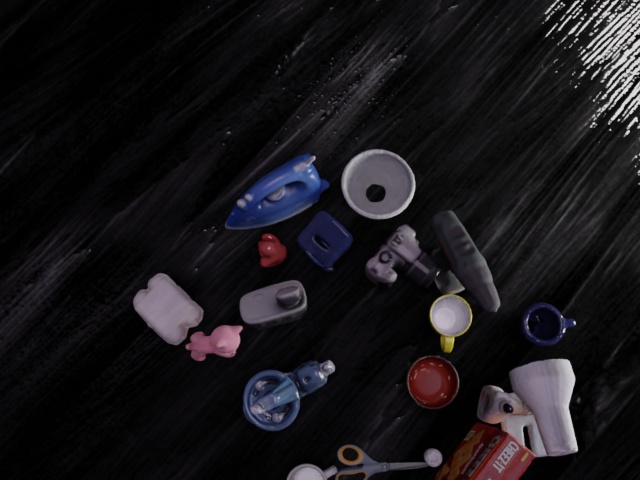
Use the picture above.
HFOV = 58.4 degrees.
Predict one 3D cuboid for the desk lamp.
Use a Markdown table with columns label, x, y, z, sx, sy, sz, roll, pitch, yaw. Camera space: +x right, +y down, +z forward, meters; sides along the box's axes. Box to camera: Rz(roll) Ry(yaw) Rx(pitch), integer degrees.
| label | x | y | z | sx | sy | sz | roll | pitch | yaw |
| --- | --- | --- | --- | --- | --- | --- | --- | --- | --- |
| desk lamp | 0.441 | 0.344 | 1.149 | 0.118 | 0.213 | 0.203 | -6 | 77 | -1 |

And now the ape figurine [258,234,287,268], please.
| label | x | y | z | sx | sy | sz | roll | pitch | yaw |
| --- | --- | --- | --- | --- | --- | --- | --- | --- | --- |
| ape figurine | -0.113 | 0.023 | 1.280 | 0.076 | 0.092 | 0.078 | 22 | 78 | 5 |

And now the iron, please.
| label | x | y | z | sx | sy | sz | roll | pitch | yaw |
| --- | --- | --- | --- | --- | --- | --- | --- | --- | --- |
| iron | -0.109 | -0.107 | 1.284 | 0.258 | 0.141 | 0.118 | -31 | 79 | -7 |

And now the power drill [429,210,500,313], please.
| label | x | y | z | sx | sy | sz | roll | pitch | yaw |
| --- | --- | --- | --- | --- | --- | --- | --- | --- | --- |
| power drill | 0.295 | 0.056 | 1.215 | 0.075 | 0.208 | 0.229 | -24 | 78 | -5 |

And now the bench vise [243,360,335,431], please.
| label | x | y | z | sx | sy | sz | roll | pitch | yaw |
| --- | --- | --- | --- | --- | --- | --- | --- | --- | --- |
| bench vise | -0.074 | 0.296 | 1.153 | 0.121 | 0.220 | 0.207 | 42 | 80 | 9 |

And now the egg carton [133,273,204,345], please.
| label | x | y | z | sx | sy | sz | roll | pitch | yaw |
| --- | --- | --- | --- | --- | --- | --- | --- | --- | --- |
| egg carton | -0.335 | 0.153 | 1.261 | 0.150 | 0.069 | 0.107 | 41 | 80 | 8 |

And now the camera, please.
| label | x | y | z | sx | sy | sz | roll | pitch | yaw |
| --- | --- | --- | --- | --- | --- | --- | --- | --- | --- |
| camera | 0.191 | 0.054 | 1.270 | 0.136 | 0.101 | 0.143 | 40 | 80 | 8 |

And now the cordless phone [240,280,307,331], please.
| label | x | y | z | sx | sy | sz | roll | pitch | yaw |
| --- | --- | --- | --- | --- | --- | --- | --- | --- | --- |
| cordless phone | -0.101 | 0.130 | 1.208 | 0.147 | 0.185 | 0.094 | -19 | 78 | -4 |

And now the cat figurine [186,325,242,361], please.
| label | x | y | z | sx | sy | sz | roll | pitch | yaw |
| --- | --- | --- | --- | --- | --- | --- | --- | --- | --- |
| cat figurine | -0.223 | 0.219 | 1.222 | 0.128 | 0.118 | 0.067 | -9 | 77 | -2 |

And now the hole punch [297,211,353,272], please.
| label | x | y | z | sx | sy | sz | roll | pitch | yaw |
| --- | --- | --- | --- | --- | --- | --- | --- | --- | --- |
| hole punch | 0.012 | 0.005 | 1.285 | 0.108 | 0.091 | 0.101 | 42 | 80 | 9 |

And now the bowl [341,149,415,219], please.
| label | x | y | z | sx | sy | sz | roll | pitch | yaw |
| --- | --- | --- | --- | --- | --- | --- | --- | --- | --- |
| bowl | 0.131 | -0.120 | 1.323 | 0.167 | 0.075 | 0.167 | 0 | 77 | 0 |

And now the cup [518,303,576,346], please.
| label | x | y | z | sx | sy | sz | roll | pitch | yaw |
| --- | --- | --- | --- | --- | --- | --- | --- | --- | --- |
| cup | 0.483 | 0.185 | 1.246 | 0.117 | 0.095 | 0.092 | -4 | 77 | -1 |

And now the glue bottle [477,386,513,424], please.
| label | x | y | z | sx | sy | sz | roll | pitch | yaw |
| --- | --- | --- | --- | --- | --- | --- | --- | --- | --- |
| glue bottle | 0.363 | 0.339 | 1.170 | 0.037 | 0.173 | 0.078 | 12 | 77 | 3 |
